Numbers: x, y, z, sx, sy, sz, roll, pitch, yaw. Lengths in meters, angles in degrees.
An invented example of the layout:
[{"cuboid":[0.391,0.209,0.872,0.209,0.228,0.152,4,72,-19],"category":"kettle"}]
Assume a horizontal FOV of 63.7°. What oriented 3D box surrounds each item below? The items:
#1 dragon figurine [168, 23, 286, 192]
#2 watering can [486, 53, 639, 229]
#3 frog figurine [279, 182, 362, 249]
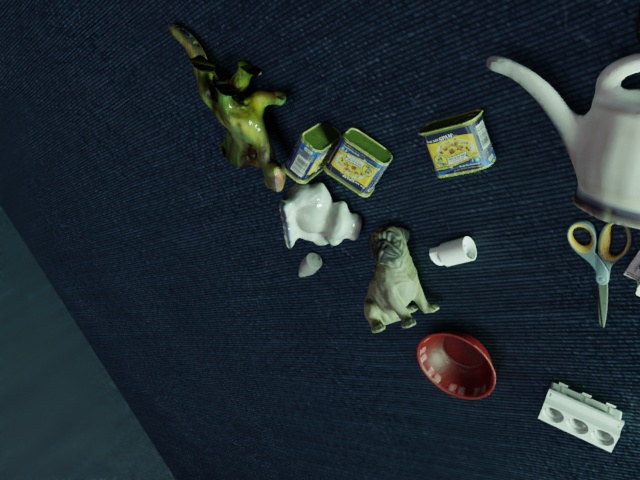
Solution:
[{"cuboid":[-0.189,-0.249,1.051,0.416,0.123,0.237,46,145,27],"category":"dragon figurine"},{"cuboid":[0.380,-0.131,0.665,0.349,0.106,0.220,17,123,30],"category":"watering can"},{"cuboid":[0.003,-0.052,1.039,0.159,0.124,0.135,-5,110,0],"category":"frog figurine"}]
